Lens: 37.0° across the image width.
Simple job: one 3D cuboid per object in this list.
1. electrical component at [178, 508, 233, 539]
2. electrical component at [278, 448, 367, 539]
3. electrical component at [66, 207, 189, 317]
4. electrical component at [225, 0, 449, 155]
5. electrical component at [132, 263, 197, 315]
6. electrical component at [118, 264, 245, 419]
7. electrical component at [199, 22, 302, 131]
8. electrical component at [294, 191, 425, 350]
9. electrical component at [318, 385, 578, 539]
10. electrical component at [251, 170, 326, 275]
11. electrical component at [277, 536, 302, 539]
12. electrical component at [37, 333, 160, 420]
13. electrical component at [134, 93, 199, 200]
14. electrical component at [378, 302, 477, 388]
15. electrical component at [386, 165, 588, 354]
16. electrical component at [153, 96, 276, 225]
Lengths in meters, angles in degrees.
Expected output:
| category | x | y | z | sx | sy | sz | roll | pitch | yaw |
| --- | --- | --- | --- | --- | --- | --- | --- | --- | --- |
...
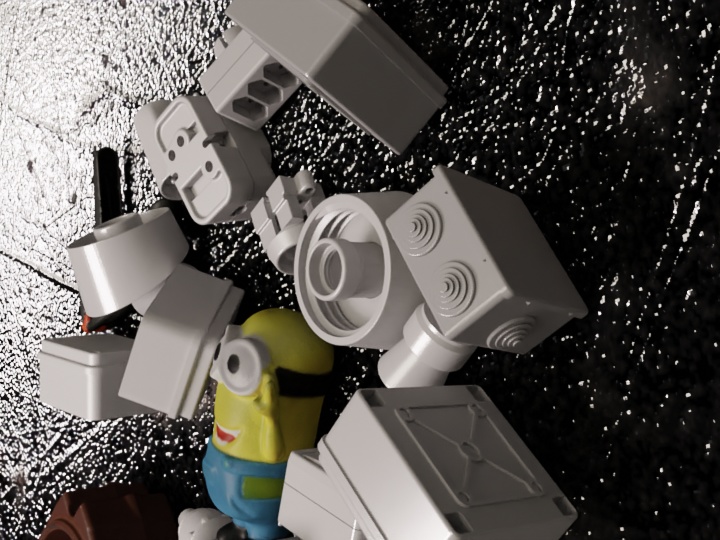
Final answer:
| category | x | y | z | sx | sy | sz | roll | pitch | yaw |
| --- | --- | --- | --- | --- | --- | --- | --- | --- | --- |
| electrical component | -0.126 | 0.211 | 0.865 | 0.062 | 0.048 | 0.048 | 21 | 105 | 55 |
| electrical component | -0.008 | 0.150 | 0.714 | 0.096 | 0.062 | 0.061 | 21 | 105 | 47 |
| electrical component | -0.191 | -0.011 | 0.890 | 0.099 | 0.099 | 0.064 | -3 | 111 | 49 |
| electrical component | -0.014 | -0.138 | 0.687 | 0.056 | 0.109 | 0.109 | -51 | 49 | 5 |
| electrical component | -0.162 | 0.017 | 0.910 | 0.055 | 0.045 | 0.045 | -6 | 85 | 48 |
| electrical component | -0.134 | 0.054 | 0.825 | 0.113 | 0.057 | 0.078 | -75 | 7 | -68 |
| electrical component | -0.086 | -0.158 | 0.812 | 0.066 | 0.047 | 0.076 | -44 | 55 | 20 |
| electrical component | 0.000 | 0.000 | 0.710 | 0.108 | 0.060 | 0.108 | -2 | 88 | 49 |
| electrical component | 0.049 | 0.122 | 0.614 | 0.108 | 0.109 | 0.056 | 53 | 124 | 36 |
| electrical component | -0.047 | -0.030 | 0.778 | 0.066 | 0.048 | 0.055 | -48 | 47 | 37 |
| electrical component | -0.063 | 0.215 | 0.715 | 0.061 | 0.096 | 0.061 | -14 | 78 | 50 |
| electrical component | -0.232 | 0.093 | 0.964 | 0.113 | 0.078 | 0.057 | 6 | 97 | 49 |
| electrical component | -0.150 | -0.113 | 0.898 | 0.079 | 0.044 | 0.077 | -49 | 54 | 36 |
| electrical component | 0.043 | 0.051 | 0.670 | 0.055 | 0.045 | 0.045 | -57 | 50 | 31 |
| electrical component | 0.070 | -0.002 | 0.601 | 0.048 | 0.100 | 0.099 | -41 | 58 | 25 |
| electrical component | -0.109 | -0.086 | 0.831 | 0.054 | 0.059 | 0.095 | -40 | 71 | 37 |
